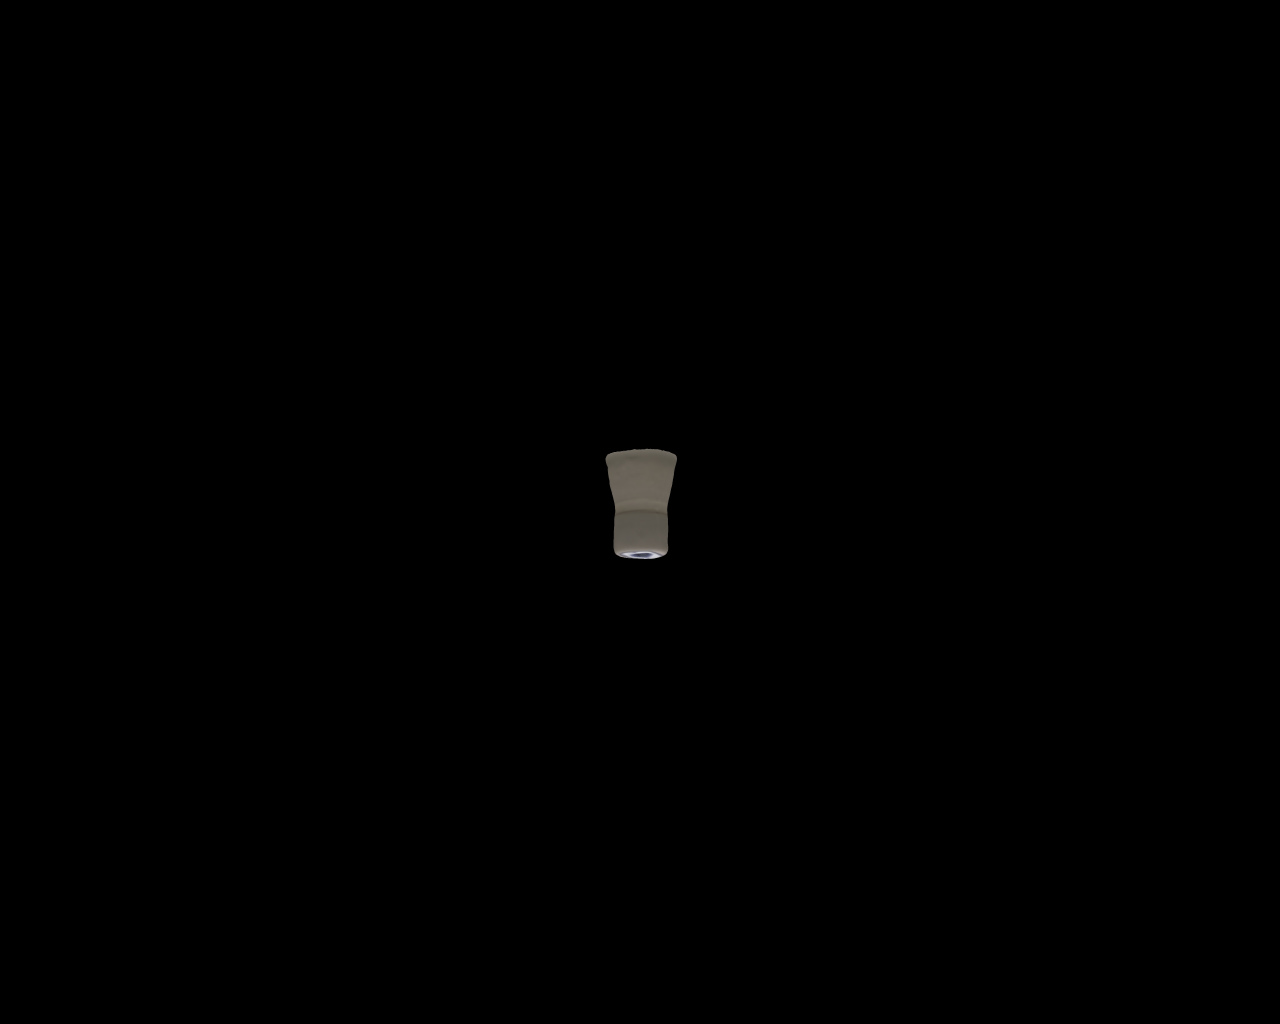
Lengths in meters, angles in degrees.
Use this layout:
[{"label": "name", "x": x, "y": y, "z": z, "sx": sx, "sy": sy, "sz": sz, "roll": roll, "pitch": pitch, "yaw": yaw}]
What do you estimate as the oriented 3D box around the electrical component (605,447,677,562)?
[{"label": "electrical component", "x": 0.001, "y": -0.003, "z": 0.650, "sx": 0.044, "sy": 0.065, "sz": 0.044, "roll": 0, "pitch": -12, "yaw": 0}]
